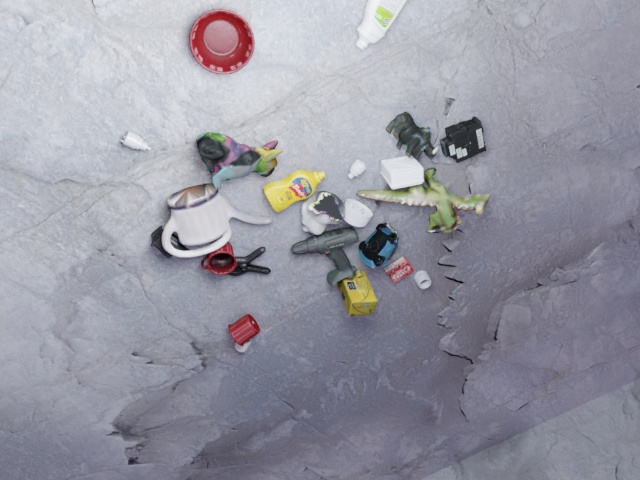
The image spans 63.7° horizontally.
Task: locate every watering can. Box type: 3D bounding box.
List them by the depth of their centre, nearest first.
[{"bbox_3d":[-0.320,-0.075,1.566,0.350,0.105,0.219,-23,124,-20],"label":"watering can"}]

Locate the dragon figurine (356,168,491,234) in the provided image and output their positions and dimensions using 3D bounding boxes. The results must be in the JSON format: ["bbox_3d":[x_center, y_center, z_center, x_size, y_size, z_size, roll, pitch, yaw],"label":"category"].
[{"bbox_3d":[0.342,-0.111,1.642,0.411,0.248,0.119,-11,131,-11],"label":"dragon figurine"}]

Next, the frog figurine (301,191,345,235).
[{"bbox_3d":[0.005,-0.084,1.663,0.137,0.125,0.157,4,159,-14],"label":"frog figurine"}]
